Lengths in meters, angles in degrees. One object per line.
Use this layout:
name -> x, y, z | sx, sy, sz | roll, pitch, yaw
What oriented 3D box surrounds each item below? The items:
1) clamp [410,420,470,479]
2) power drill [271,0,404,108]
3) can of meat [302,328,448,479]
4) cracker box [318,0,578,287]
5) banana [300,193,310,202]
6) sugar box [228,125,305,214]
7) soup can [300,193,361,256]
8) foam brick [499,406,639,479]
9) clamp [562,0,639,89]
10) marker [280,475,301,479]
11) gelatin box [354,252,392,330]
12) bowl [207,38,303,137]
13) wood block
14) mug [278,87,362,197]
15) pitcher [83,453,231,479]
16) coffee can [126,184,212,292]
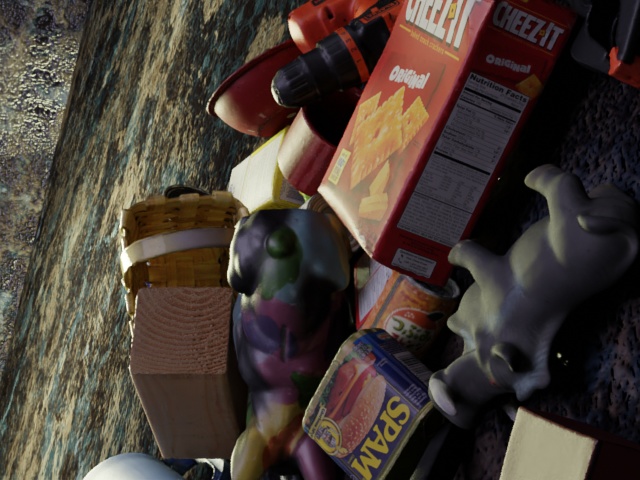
clamp -> 0.047, 0.208, 0.680 | 0.210, 0.036, 0.164 | -37, 24, 5
power drill -> 0.026, -0.191, 1.007 | 0.184, 0.057, 0.188 | -27, 25, -3
can of meat -> 0.043, 0.126, 0.775 | 0.084, 0.057, 0.102 | 41, 116, 29
cracker box -> 0.084, -0.096, 0.798 | 0.214, 0.072, 0.164 | -66, 21, 15
banana -> 0.011, -0.126, 1.128 | 0.070, 0.037, 0.198 | 9, 82, 57
sugar box -> -0.062, -0.060, 1.235 | 0.176, 0.048, 0.093 | 150, 134, -64
soup can -> -0.007, 0.001, 1.026 | 0.102, 0.068, 0.068 | -38, 40, 54
foam brick -> 0.144, 0.130, 0.590 | 0.078, 0.051, 0.053 | 15, 88, 69
clamp -> 0.199, -0.178, 0.715 | 0.171, 0.039, 0.120 | -99, 29, -42
marker -> -0.028, 0.214, 0.978 | 0.020, 0.020, 0.121 | -63, 23, 20
gelatin box -> 0.062, 0.027, 0.894 | 0.089, 0.030, 0.073 | -53, 27, 40
bowl -> -0.043, -0.161, 1.182 | 0.055, 0.161, 0.162 | 60, 143, 8
wood block -> -0.124, 0.136, 1.049 | 0.206, 0.090, 0.091 | 88, -178, -58
mug -> 0.016, -0.084, 1.030 | 0.117, 0.093, 0.082 | 55, 140, 18
pitcher -> -0.156, 0.294, 1.096 | 0.243, 0.144, 0.149 | -4, 82, 63
coffee can -> -0.182, 0.014, 1.385 | 0.140, 0.102, 0.103 | -60, 24, 26
